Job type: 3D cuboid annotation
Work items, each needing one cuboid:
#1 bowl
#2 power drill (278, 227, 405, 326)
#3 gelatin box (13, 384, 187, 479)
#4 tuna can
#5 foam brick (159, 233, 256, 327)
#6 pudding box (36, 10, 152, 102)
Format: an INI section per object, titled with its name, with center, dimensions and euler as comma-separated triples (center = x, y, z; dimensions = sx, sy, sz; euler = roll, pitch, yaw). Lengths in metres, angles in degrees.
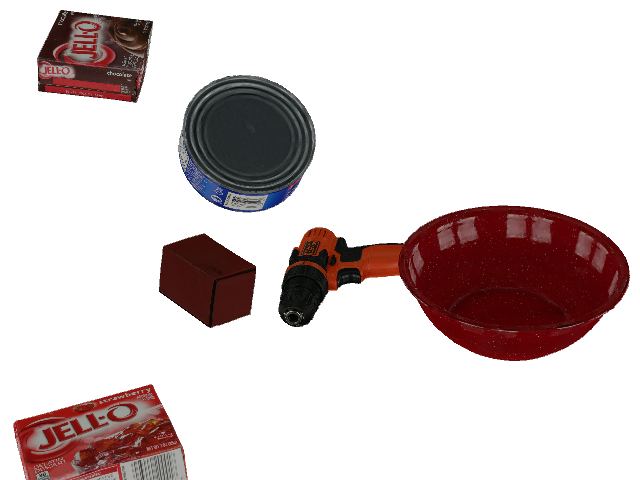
[bowl]
center = 0.136, 0.037, 0.767
dimensions = 0.162, 0.055, 0.162
euler = -2, 32, 1
[power drill]
center = 0.052, 0.040, 1.201
dimensions = 0.188, 0.057, 0.184
euler = 1, 29, 10
[gelatin box]
center = -0.132, 0.124, 0.633
dimensions = 0.089, 0.030, 0.073
euler = -13, 26, -18
[tuna can]
center = -0.048, -0.062, 0.691
dimensions = 0.086, 0.086, 0.034
euler = 0, -23, -15
[foam brick]
center = -0.106, 0.036, 0.991
dimensions = 0.052, 0.051, 0.078
euler = -17, 36, -42
[pudding box]
center = -0.206, -0.171, 0.983
dimensions = 0.090, 0.039, 0.113
euler = 7, 32, -6
